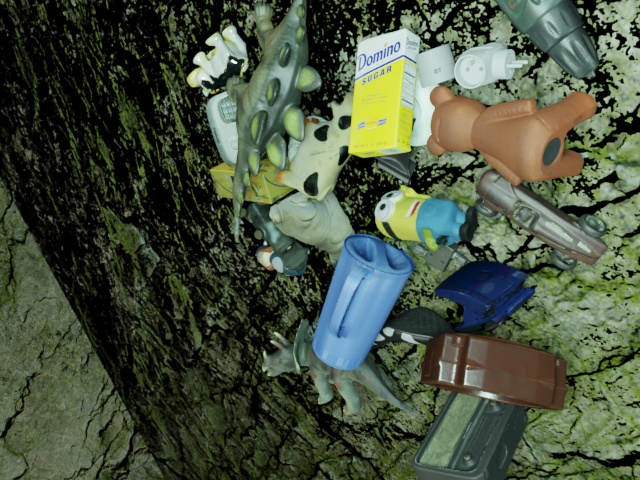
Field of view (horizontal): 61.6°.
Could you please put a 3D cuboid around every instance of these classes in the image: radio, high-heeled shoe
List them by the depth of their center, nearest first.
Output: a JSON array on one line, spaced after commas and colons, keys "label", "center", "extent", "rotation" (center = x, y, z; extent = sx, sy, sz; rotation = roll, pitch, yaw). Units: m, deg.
[{"label": "radio", "center": [0.275, 0.354, 0.961], "extent": [0.131, 0.229, 0.073], "rotation": [-5, 118, 42]}, {"label": "high-heeled shoe", "center": [0.167, 0.200, 1.077], "extent": [0.249, 0.086, 0.145], "rotation": [20, 134, 39]}]

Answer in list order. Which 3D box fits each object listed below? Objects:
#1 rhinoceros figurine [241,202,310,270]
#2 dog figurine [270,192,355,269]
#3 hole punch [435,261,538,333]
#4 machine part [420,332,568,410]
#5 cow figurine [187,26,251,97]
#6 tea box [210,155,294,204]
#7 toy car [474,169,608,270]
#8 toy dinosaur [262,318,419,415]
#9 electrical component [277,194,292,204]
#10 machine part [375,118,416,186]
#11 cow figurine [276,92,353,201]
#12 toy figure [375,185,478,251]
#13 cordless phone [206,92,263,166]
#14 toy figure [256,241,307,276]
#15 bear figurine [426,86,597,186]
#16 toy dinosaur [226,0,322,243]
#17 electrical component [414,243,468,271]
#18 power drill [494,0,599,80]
[{"label": "rhinoceros figurine", "center": [-0.099, -0.014, 1.164], "extent": [0.190, 0.073, 0.112], "rotation": [49, 175, 22]}, {"label": "dog figurine", "center": [0.001, -0.005, 1.027], "extent": [0.121, 0.172, 0.190], "rotation": [-23, 93, 61]}, {"label": "hole punch", "center": [0.263, 0.085, 0.863], "extent": [0.092, 0.142, 0.116], "rotation": [62, 150, 1]}, {"label": "machine part", "center": [0.277, 0.213, 0.877], "extent": [0.202, 0.087, 0.201], "rotation": [14, 164, 3]}, {"label": "cow figurine", "center": [-0.199, -0.335, 1.067], "extent": [0.098, 0.068, 0.167], "rotation": [52, 142, -7]}, {"label": "tea box", "center": [-0.136, -0.131, 1.121], "extent": [0.170, 0.098, 0.068], "rotation": [8, 124, 39]}, {"label": "toy car", "center": [0.316, -0.033, 0.785], "extent": [0.202, 0.053, 0.089], "rotation": [40, 135, 18]}, {"label": "toy dinosaur", "center": [0.042, 0.277, 1.214], "extent": [0.405, 0.131, 0.192], "rotation": [-6, 114, 45]}, {"label": "electrical component", "center": [-0.049, -0.052, 1.132], "extent": [0.102, 0.045, 0.078], "rotation": [53, 139, 1]}, {"label": "machine part", "center": [0.127, -0.149, 0.880], "extent": [0.084, 0.039, 0.138], "rotation": [42, 159, 20]}, {"label": "cow figurine", "center": [0.023, -0.158, 0.913], "extent": [0.127, 0.085, 0.194], "rotation": [31, 105, 13]}, {"label": "toy figure", "center": [0.173, -0.030, 0.904], "extent": [0.180, 0.082, 0.089], "rotation": [14, 127, 35]}, {"label": "cordless phone", "center": [-0.122, -0.231, 1.064], "extent": [0.184, 0.089, 0.146], "rotation": [-3, 116, 25]}, {"label": "toy figure", "center": [-0.099, 0.042, 1.243], "extent": [0.155, 0.057, 0.064], "rotation": [13, 88, 40]}, {"label": "bear figurine", "center": [0.248, -0.150, 0.741], "extent": [0.196, 0.132, 0.120], "rotation": [35, 139, 48]}, {"label": "toy dinosaur", "center": [-0.092, -0.220, 0.906], "extent": [0.199, 0.105, 0.470], "rotation": [-115, 38, -48]}, {"label": "electrical component", "center": [0.213, 0.024, 0.948], "extent": [0.094, 0.021, 0.063], "rotation": [35, 137, 20]}, {"label": "power drill", "center": [0.285, -0.324, 0.597], "extent": [0.232, 0.086, 0.207], "rotation": [49, 148, 11]}]
